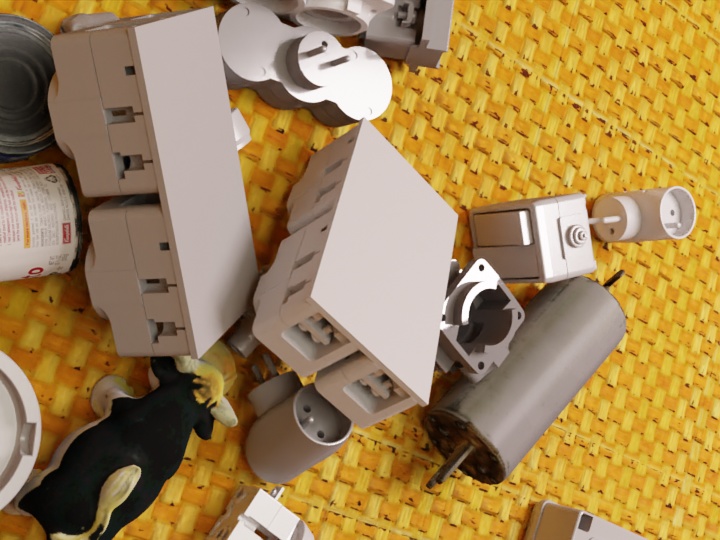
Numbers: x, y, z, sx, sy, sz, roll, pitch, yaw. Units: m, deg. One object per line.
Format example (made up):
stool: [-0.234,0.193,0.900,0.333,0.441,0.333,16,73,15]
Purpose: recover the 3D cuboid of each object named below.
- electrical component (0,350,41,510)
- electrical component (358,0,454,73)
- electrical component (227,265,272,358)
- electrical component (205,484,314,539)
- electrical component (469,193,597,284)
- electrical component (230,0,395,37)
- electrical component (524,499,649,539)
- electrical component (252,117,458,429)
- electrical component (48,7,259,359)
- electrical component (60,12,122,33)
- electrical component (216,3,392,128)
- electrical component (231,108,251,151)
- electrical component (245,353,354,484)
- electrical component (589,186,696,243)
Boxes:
electrical component: [-0.240,0.088,0.598,0.108,0.060,0.108,1,88,-33]
electrical component: [0.037,-0.215,0.782,0.063,0.078,0.121,8,84,-3]
electrical component: [-0.063,0.031,0.726,0.062,0.048,0.048,-49,114,-17]
electrical component: [-0.064,0.179,0.720,0.055,0.048,0.066,41,68,-17]
electrical component: [0.132,-0.023,0.823,0.061,0.096,0.061,-12,95,-32]
electrical component: [-0.058,-0.208,0.708,0.150,0.089,0.061,13,82,-32]
electrical component: [0.181,0.255,0.871,0.109,0.056,0.108,28,74,-29]
electrical component: [0.000,0.000,0.714,0.105,0.060,0.186,44,36,-24]
electrical component: [-0.119,-0.053,0.638,0.105,0.060,0.186,-51,136,-65]
electrical component: [-0.155,-0.145,0.676,0.061,0.035,0.035,-16,97,-35]
electrical component: [-0.035,-0.140,0.731,0.138,0.074,0.052,15,80,-32]
electrical component: [-0.102,-0.100,0.703,0.045,0.045,0.055,-38,109,-28]
electrical component: [-0.050,0.093,0.716,0.043,0.077,0.079,-18,73,-39]
electrical component: [0.223,-0.044,0.894,0.079,0.077,0.043,-8,93,-33]
